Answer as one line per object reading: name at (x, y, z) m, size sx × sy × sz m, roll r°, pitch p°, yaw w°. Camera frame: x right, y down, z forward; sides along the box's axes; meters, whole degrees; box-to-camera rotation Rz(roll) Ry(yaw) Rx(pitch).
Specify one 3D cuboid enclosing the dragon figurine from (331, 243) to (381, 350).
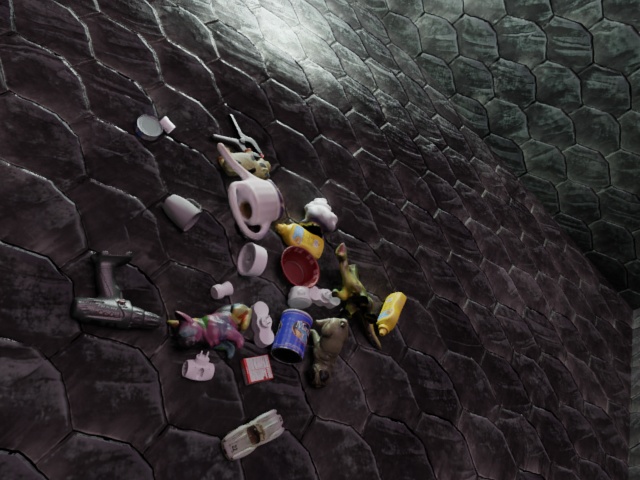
dragon figurine at (0.142, 0.188, 1.876) m, size 0.248 × 0.121 × 0.402 m, roll -81°, pitch 150°, yaw -54°

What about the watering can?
watering can at (-0.236, -0.171, 1.776) m, size 0.226 × 0.103 × 0.349 m, roll -11°, pitch 83°, yaw -55°

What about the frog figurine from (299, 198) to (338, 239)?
frog figurine at (0.006, -0.099, 1.963) m, size 0.137 × 0.120 × 0.163 m, roll 25°, pitch 58°, yaw 0°
